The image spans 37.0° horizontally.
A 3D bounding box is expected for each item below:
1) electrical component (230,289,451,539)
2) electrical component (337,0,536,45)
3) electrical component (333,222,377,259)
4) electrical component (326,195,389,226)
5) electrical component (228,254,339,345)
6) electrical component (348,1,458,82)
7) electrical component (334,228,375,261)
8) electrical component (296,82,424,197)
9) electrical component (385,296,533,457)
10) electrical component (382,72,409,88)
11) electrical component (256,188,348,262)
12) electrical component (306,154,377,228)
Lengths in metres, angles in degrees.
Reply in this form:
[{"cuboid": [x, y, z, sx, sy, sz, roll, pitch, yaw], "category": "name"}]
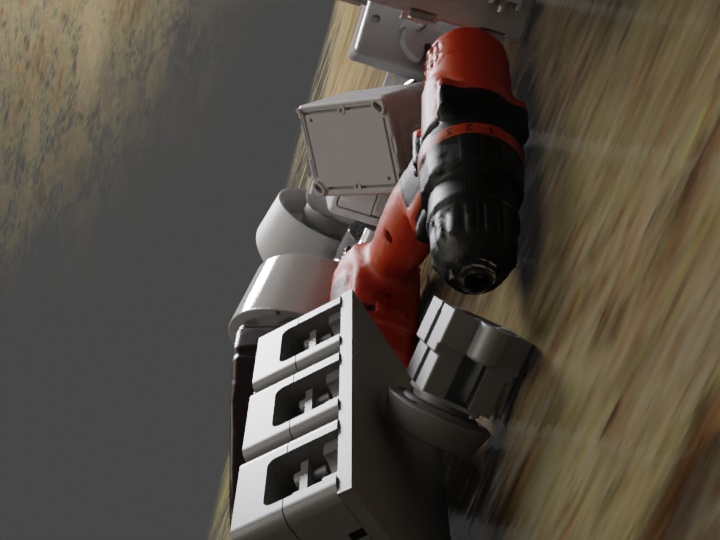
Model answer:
[{"cuboid": [-0.008, 0.091, 0.482, 0.062, 0.089, 0.150, -27, 25, 14], "category": "electrical component"}, {"cuboid": [0.041, -0.171, 0.607, 0.078, 0.121, 0.063, -111, 36, -76], "category": "electrical component"}, {"cuboid": [-0.004, -0.005, 0.853, 0.044, 0.044, 0.065, -86, 20, -55], "category": "electrical component"}, {"cuboid": [0.018, -0.081, 0.780, 0.061, 0.062, 0.096, -104, 31, -73], "category": "electrical component"}, {"cuboid": [-0.030, 0.031, 0.743, 0.108, 0.108, 0.060, 121, 169, -59], "category": "electrical component"}, {"cuboid": [0.042, -0.147, 0.678, 0.076, 0.083, 0.047, -152, 78, -81], "category": "electrical component"}, {"cuboid": [0.000, 0.000, 0.807, 0.048, 0.048, 0.062, -153, 86, -81], "category": "electrical component"}, {"cuboid": [0.017, -0.085, 0.694, 0.096, 0.061, 0.061, 2, 110, 45], "category": "electrical component"}, {"cuboid": [0.041, 0.046, 0.463, 0.066, 0.048, 0.055, -140, 74, -81], "category": "electrical component"}, {"cuboid": [0.050, -0.172, 0.819, 0.063, 0.042, 0.081, -84, 14, -63], "category": "electrical component"}, {"cuboid": [-0.038, -0.024, 0.922, 0.099, 0.099, 0.064, -92, 27, -64], "category": "electrical component"}, {"cuboid": [-0.003, -0.088, 0.872, 0.054, 0.059, 0.095, -8, -60, -61], "category": "electrical component"}]
